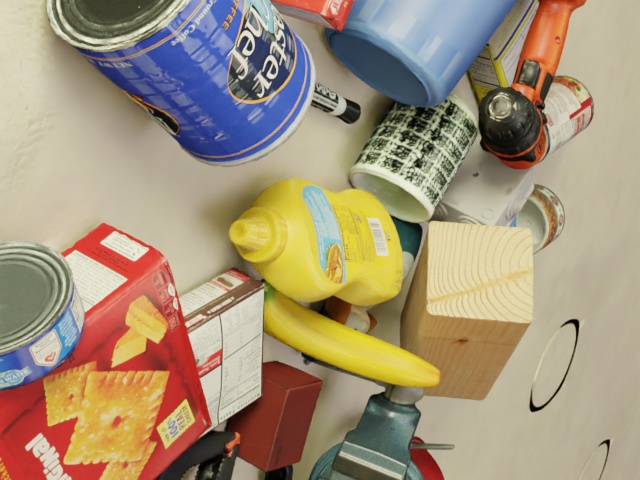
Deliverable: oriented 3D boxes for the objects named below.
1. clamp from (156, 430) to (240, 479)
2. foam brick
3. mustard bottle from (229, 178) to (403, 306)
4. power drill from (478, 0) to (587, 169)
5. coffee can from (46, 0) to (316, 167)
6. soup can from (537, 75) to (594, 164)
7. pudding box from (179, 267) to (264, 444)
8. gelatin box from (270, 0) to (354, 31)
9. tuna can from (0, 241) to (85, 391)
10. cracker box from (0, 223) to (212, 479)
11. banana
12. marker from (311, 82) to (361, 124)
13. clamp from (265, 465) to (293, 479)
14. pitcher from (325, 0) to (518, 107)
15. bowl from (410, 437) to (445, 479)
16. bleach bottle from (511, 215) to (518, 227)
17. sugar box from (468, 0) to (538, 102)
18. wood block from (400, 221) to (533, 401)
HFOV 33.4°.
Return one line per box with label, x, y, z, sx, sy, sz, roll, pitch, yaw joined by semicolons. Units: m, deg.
clamp;-0.121;0.225;0.807;0.209;0.036;0.164;-41;122;-50
foam brick;-0.041;0.147;0.900;0.052;0.051;0.078;0;109;-56
mustard bottle;-0.006;0.001;0.831;0.191;0.058;0.096;8;66;-57
power drill;0.182;-0.159;0.911;0.184;0.057;0.187;21;87;-75
coffee can;-0.076;-0.118;0.623;0.103;0.103;0.140;-61;148;-10
soup can;0.238;-0.127;1.132;0.102;0.069;0.068;-34;136;-42
pudding box;-0.084;0.089;0.809;0.089;0.039;0.113;-31;136;-44
gelatin box;-0.012;-0.183;0.691;0.030;0.089;0.073;24;89;-60
tuna can;-0.175;0.042;0.592;0.086;0.086;0.034;-45;145;-32
cracker box;-0.171;0.117;0.662;0.213;0.072;0.164;-42;140;-35
banana;0.010;0.083;0.884;0.197;0.070;0.037;28;77;-29
marker;-0.002;-0.111;0.823;0.120;0.020;0.020;15;97;-59
clamp;-0.057;0.285;0.979;0.120;0.039;0.171;-37;136;-25
pitcher;0.109;-0.225;0.830;0.242;0.145;0.149;-57;134;-10
bowl;0.099;0.309;1.217;0.161;0.055;0.162;-34;136;-41
bleach bottle;0.167;0.006;1.119;0.102;0.068;0.251;-29;130;-47
sugar box;0.177;-0.195;1.019;0.093;0.048;0.176;-57;144;-17
wood block;0.129;0.072;0.985;0.206;0.091;0.090;97;-2;-64
